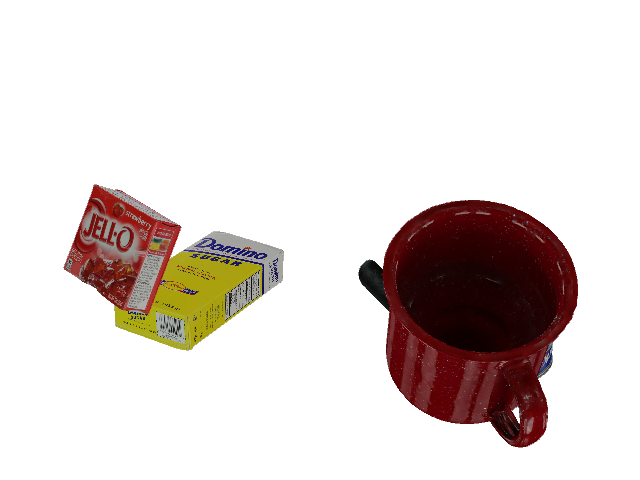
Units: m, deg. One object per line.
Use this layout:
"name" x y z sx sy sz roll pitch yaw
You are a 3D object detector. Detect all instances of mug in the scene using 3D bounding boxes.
"mug" 0.080 0.049 0.533 0.093 0.117 0.081 -19 -33 -14

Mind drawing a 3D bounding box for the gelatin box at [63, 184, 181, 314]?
"gelatin box" -0.154 0.005 0.819 0.089 0.073 0.030 28 9 41

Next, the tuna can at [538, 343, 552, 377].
"tuna can" 0.119 0.065 0.740 0.086 0.034 0.086 -1 25 0

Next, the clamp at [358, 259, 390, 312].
"clamp" 0.110 0.072 0.950 0.120 0.039 0.171 -8 41 -9

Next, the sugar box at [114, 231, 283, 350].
"sugar box" -0.122 0.047 1.103 0.093 0.048 0.176 16 32 25
